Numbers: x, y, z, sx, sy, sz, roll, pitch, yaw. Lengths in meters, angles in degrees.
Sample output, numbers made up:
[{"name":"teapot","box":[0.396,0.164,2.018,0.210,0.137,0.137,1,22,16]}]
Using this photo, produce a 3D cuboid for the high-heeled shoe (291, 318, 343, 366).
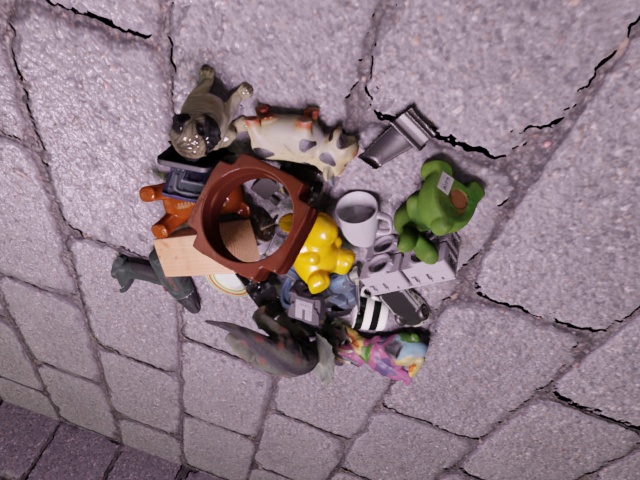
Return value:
[{"name":"high-heeled shoe","box":[-0.027,0.305,1.424,0.086,0.145,0.248,-24,121,40]}]

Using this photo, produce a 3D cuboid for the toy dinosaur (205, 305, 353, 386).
[{"name":"toy dinosaur","box":[-0.075,0.247,1.193,0.192,0.131,0.404,31,-170,30]}]

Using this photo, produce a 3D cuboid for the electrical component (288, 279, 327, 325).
[{"name":"electrical component","box":[-0.028,0.146,1.145,0.075,0.048,0.119,18,129,12]}]

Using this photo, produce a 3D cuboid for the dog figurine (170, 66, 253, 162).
[{"name":"dog figurine","box":[-0.206,-0.182,0.931,0.121,0.190,0.172,17,141,4]}]

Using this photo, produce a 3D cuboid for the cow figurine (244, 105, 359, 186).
[{"name":"cow figurine","box":[-0.028,-0.168,0.955,0.195,0.085,0.127,6,132,13]}]

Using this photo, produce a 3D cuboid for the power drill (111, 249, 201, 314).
[{"name":"power drill","box":[-0.440,0.112,1.435,0.208,0.086,0.231,9,137,19]}]

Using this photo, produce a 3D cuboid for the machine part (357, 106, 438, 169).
[{"name":"machine part","box":[0.129,-0.168,0.925,0.084,0.039,0.139,36,136,-25]}]

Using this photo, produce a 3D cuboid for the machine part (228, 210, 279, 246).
[{"name":"machine part","box":[-0.185,-0.009,1.197,0.243,0.079,0.079,-18,127,37]}]

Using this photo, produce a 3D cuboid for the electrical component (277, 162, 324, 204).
[{"name":"electrical component","box":[-0.035,-0.116,1.043,0.102,0.045,0.078,27,141,-7]}]

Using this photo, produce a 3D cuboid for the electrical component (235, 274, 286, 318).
[{"name":"electrical component","box":[-0.147,0.114,1.288,0.115,0.058,0.134,42,163,41]}]

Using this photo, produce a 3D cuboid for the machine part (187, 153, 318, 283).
[{"name":"machine part","box":[-0.121,-0.039,0.983,0.201,0.201,0.087,27,-179,14]}]

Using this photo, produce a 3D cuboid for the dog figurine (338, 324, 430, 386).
[{"name":"dog figurine","box":[0.146,0.269,1.345,0.219,0.108,0.191,19,141,6]}]

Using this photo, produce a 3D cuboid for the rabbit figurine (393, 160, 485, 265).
[{"name":"rabbit figurine","box":[0.197,-0.036,0.974,0.121,0.159,0.170,23,156,-18]}]

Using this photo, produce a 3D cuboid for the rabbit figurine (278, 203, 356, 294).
[{"name":"rabbit figurine","box":[-0.002,-0.003,1.074,0.162,0.122,0.173,56,162,22]}]

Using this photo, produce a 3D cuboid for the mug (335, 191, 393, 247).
[{"name":"mug","box":[0.091,-0.033,1.062,0.110,0.081,0.107,6,149,15]}]

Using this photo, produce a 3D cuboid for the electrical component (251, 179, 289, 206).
[{"name":"electrical component","box":[-0.110,-0.110,1.097,0.094,0.021,0.063,39,137,-20]}]

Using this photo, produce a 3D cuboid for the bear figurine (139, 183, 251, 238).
[{"name":"bear figurine","box":[-0.252,-0.078,1.114,0.196,0.132,0.120,0,112,31]}]

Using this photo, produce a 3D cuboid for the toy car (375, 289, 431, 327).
[{"name":"toy car","box":[0.180,0.130,1.216,0.073,0.056,0.201,-21,126,31]}]

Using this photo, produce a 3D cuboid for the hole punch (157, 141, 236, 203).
[{"name":"hole punch","box":[-0.245,-0.134,1.050,0.142,0.116,0.092,10,125,10]}]

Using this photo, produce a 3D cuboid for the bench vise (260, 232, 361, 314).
[{"name":"bench vise","box":[-0.028,0.089,1.203,0.224,0.129,0.240,-16,138,44]}]
